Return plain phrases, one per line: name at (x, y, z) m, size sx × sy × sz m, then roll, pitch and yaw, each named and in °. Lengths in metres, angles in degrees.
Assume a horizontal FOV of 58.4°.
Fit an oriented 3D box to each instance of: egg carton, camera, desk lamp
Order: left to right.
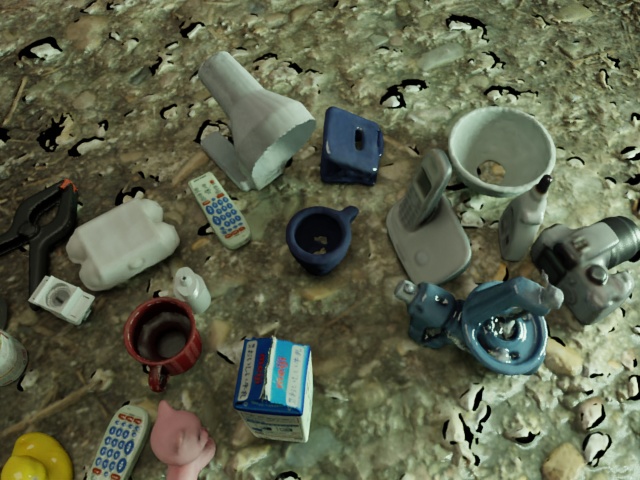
egg carton at (-0.289, 0.007, 0.845) m, size 0.150 × 0.069 × 0.107 m, roll -32°, pitch 67°, yaw -16°
desk lamp at (-0.105, -0.164, 0.853) m, size 0.118 × 0.213 × 0.203 m, roll -39°, pitch 69°, yaw -18°
camera at (0.401, 0.025, 0.818) m, size 0.137 × 0.101 × 0.143 m, roll -24°, pitch 65°, yaw -12°

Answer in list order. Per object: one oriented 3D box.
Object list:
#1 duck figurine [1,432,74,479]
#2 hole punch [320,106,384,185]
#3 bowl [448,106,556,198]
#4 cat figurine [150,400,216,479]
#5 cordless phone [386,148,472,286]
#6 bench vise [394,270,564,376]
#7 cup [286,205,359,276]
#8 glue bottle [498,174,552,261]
duck figurine at (-0.351, 0.281, 0.691) m, size 0.077 × 0.086 × 0.104 m, roll -22°, pitch 64°, yaw -11°
hole punch at (0.052, -0.153, 0.917) m, size 0.101 × 0.091 × 0.108 m, roll 3°, pitch 62°, yaw 2°
bowl at (0.280, -0.128, 0.914) m, size 0.167 × 0.075 × 0.167 m, roll 0°, pitch 62°, yaw 0°
cat figurine at (-0.168, 0.261, 0.683) m, size 0.067 × 0.118 × 0.128 m, roll 0°, pitch 62°, yaw 0°
cordless phone at (0.159, -0.028, 0.798) m, size 0.094 × 0.185 × 0.147 m, roll -20°, pitch 64°, yaw -10°
bench vise at (0.197, 0.099, 0.712) m, size 0.207 × 0.220 × 0.121 m, roll 5°, pitch 62°, yaw 3°
cup at (0.008, 0.003, 0.833) m, size 0.118 × 0.095 × 0.091 m, roll -37°, pitch 68°, yaw -18°
glue bottle at (0.294, -0.039, 0.811) m, size 0.037 × 0.173 × 0.078 m, roll 4°, pitch 62°, yaw 3°
